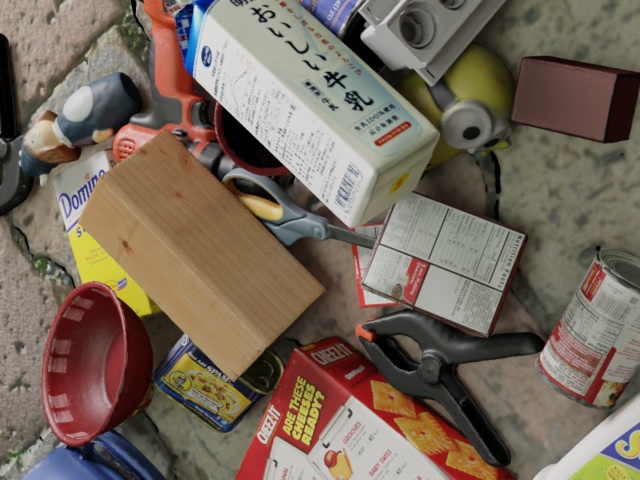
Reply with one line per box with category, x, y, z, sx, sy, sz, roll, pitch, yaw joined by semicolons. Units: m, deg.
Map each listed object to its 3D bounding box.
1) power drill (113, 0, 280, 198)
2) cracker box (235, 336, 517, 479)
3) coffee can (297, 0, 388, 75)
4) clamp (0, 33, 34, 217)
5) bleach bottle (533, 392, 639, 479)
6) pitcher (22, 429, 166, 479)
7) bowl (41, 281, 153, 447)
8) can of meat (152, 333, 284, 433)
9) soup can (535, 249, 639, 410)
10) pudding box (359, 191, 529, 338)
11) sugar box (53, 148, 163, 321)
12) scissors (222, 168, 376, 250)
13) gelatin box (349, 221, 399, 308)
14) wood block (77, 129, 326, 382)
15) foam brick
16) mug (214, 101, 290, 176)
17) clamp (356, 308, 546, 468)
power drill;-0.111;-0.138;1.005;0.185;0.057;0.188;15;105;25
cracker box;0.043;0.213;0.945;0.214;0.071;0.164;37;117;27
coffee can;-0.004;-0.204;0.888;0.140;0.102;0.103;38;118;25
clamp;-0.351;-0.115;1.198;0.165;0.036;0.210;46;118;21
bleach bottle;0.269;0.133;0.774;0.103;0.067;0.251;46;119;20
pitcher;-0.203;0.321;1.113;0.243;0.144;0.149;33;149;23
bowl;-0.212;0.124;1.052;0.162;0.055;0.162;-16;68;45
can of meat;-0.100;0.129;1.028;0.102;0.057;0.084;38;124;-6
soup can;0.214;0.066;0.797;0.069;0.068;0.102;36;116;26
pudding box;0.099;0.017;0.853;0.113;0.039;0.090;22;87;7
sugar box;-0.216;0.001;1.113;0.094;0.048;0.176;-22;86;37
scissors;-0.006;0.001;0.945;0.202;0.016;0.096;30;137;21
gelatin box;0.071;0.018;0.917;0.089;0.030;0.073;-7;92;39
wood block;-0.108;0.015;0.965;0.206;0.090;0.091;45;142;3
foam brick;0.190;-0.106;0.795;0.078;0.052;0.051;18;109;33
mug;-0.035;-0.110;0.924;0.117;0.081;0.093;-29;99;-2
clamp;0.105;0.117;0.904;0.172;0.039;0.120;16;102;36
